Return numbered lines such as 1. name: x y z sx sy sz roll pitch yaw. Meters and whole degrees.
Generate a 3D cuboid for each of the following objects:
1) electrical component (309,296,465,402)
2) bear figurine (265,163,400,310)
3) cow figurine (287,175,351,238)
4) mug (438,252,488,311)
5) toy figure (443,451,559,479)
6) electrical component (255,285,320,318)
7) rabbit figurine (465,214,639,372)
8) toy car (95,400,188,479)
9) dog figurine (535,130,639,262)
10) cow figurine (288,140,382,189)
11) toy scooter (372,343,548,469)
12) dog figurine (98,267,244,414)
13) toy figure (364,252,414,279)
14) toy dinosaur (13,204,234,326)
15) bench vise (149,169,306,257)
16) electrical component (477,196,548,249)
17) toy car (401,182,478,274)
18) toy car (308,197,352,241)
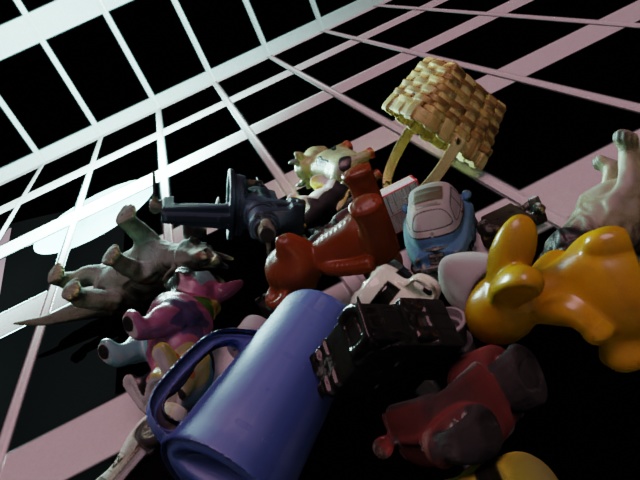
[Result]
1. electrical component: 0.073 0.110 0.534 0.134 0.114 0.058 6 47 -25
2. bear figurine: 0.000 0.001 0.708 0.196 0.131 0.120 -17 35 11
3. cow figurine: -0.015 -0.047 0.968 0.098 0.068 0.167 20 52 44
4. mug: 0.197 0.048 0.644 0.110 0.080 0.107 -18 20 -12
5. toy figure: 0.102 0.226 0.407 0.180 0.089 0.082 -21 71 -3
6. electrical component: -0.030 0.094 0.763 0.075 0.047 0.119 -42 34 -27
7. rabbit figurine: 0.219 0.058 0.520 0.173 0.162 0.122 -20 44 31
8. toy car: -0.210 0.270 0.584 0.056 0.073 0.202 6 41 36
9. dog figurine: 0.361 -0.005 0.617 0.173 0.121 0.190 23 80 25
10. cow figurine: 0.022 -0.145 1.085 0.127 0.085 0.195 -27 30 -17
11. toy scooter: 0.122 0.159 0.496 0.135 0.075 0.184 -35 -11 38
12. dog figurine: -0.179 0.130 0.761 0.108 0.191 0.219 -50 -13 31
13. toy figure: 0.093 0.044 0.749 0.064 0.057 0.155 12 24 -15
14. toy dinosaur: -0.332 0.071 0.940 0.405 0.192 0.131 -30 46 23
15. bench vise: -0.150 -0.042 0.862 0.241 0.128 0.224 1 32 -13
16. electrical component: 0.266 -0.028 0.745 0.102 0.045 0.078 -22 30 4
17. toy car: 0.162 -0.027 0.764 0.109 0.102 0.162 -12 29 23
18. toy car: 0.030 -0.015 0.892 0.202 0.053 0.089 -39 29 -20
